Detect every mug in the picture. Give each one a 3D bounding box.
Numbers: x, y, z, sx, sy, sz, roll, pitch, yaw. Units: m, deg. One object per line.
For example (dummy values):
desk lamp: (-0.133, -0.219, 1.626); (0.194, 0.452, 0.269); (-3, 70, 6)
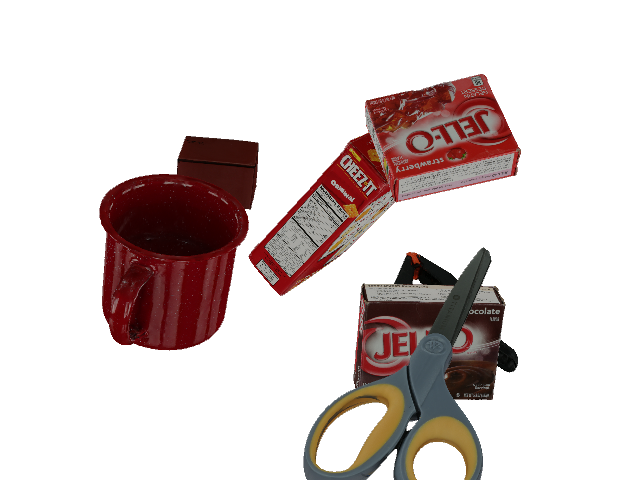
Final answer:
mug: (-0.101, 0.022, 0.677); (0.093, 0.081, 0.117); (18, 35, 8)

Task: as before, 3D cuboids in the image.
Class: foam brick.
foam brick: (-0.103, -0.069, 1.076); (0.078, 0.051, 0.053); (5, 32, 1)

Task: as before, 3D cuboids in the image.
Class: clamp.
clamp: (0.130, 0.080, 1.101); (0.120, 0.171, 0.039); (2, -43, -12)

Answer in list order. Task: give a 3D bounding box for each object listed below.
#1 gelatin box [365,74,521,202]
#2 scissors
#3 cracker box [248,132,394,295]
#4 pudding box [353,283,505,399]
gelatin box: (0.082, -0.071, 0.726); (0.089, 0.073, 0.030); (-13, -35, -5)
scissors: (0.072, 0.073, 0.568); (0.096, 0.016, 0.201); (28, 47, 29)
cracker box: (0.029, -0.045, 1.264); (0.214, 0.072, 0.163); (-47, -8, 34)
pudding box: (0.086, 0.081, 0.855); (0.113, 0.090, 0.039); (0, 27, -5)
